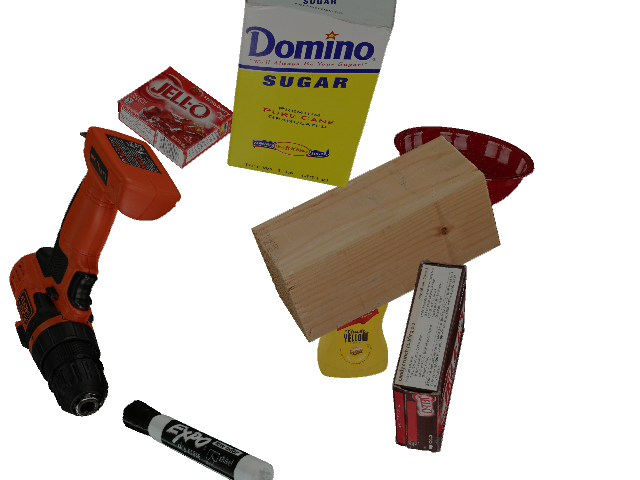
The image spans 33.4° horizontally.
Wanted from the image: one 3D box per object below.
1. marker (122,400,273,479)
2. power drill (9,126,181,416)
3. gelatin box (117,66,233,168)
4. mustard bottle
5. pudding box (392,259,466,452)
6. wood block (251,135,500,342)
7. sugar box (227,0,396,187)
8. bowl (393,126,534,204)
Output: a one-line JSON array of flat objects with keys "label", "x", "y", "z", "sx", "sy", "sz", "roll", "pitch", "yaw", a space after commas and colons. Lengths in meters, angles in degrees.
[{"label": "marker", "x": -0.078, "y": 0.124, "z": 0.651, "sx": 0.121, "sy": 0.020, "sz": 0.020, "roll": 16, "pitch": 10, "yaw": 38}, {"label": "power drill", "x": -0.180, "y": 0.020, "z": 0.839, "sx": 0.057, "sy": 0.188, "sz": 0.185, "roll": 16, "pitch": 24, "yaw": -39}, {"label": "gelatin box", "x": -0.140, "y": -0.121, "z": 1.031, "sx": 0.089, "sy": 0.030, "sz": 0.073, "roll": 38, "pitch": 54, "yaw": 16}, {"label": "mustard bottle", "x": 0.044, "y": 0.090, "z": 1.449, "sx": 0.096, "sy": 0.192, "sz": 0.058, "roll": -3, "pitch": 20, "yaw": -7}, {"label": "pudding box", "x": 0.081, "y": 0.085, "z": 0.785, "sx": 0.039, "sy": 0.113, "sz": 0.090, "roll": 7, "pitch": -36, "yaw": 10}, {"label": "wood block", "x": 0.053, "y": -0.003, "z": 1.007, "sx": 0.206, "sy": 0.091, "sz": 0.090, "roll": -26, "pitch": 37, "yaw": -8}, {"label": "sugar box", "x": -0.010, "y": -0.107, "z": 0.719, "sx": 0.093, "sy": 0.048, "sz": 0.176, "roll": 10, "pitch": -29, "yaw": -2}, {"label": "bowl", "x": 0.159, "y": -0.078, "z": 1.221, "sx": 0.162, "sy": 0.055, "sz": 0.162, "roll": 8, "pitch": 25, "yaw": -4}]
